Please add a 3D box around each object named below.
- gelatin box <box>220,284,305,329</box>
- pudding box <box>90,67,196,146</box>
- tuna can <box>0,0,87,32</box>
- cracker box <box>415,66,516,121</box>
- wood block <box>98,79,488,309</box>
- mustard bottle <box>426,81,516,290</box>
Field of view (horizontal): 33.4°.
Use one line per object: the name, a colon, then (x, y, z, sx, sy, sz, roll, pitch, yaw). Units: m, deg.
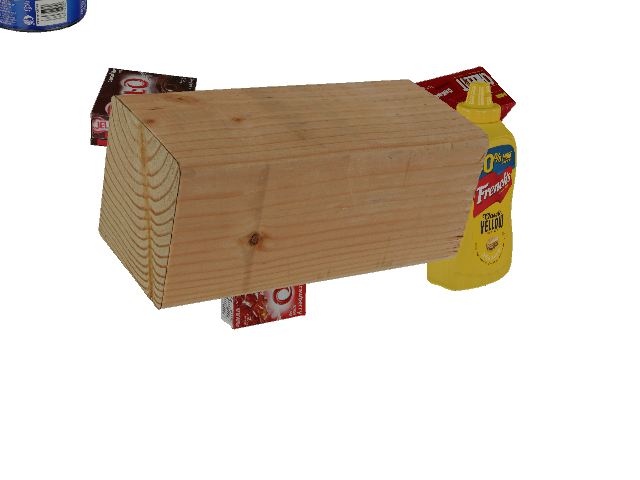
gelatin box: (-0.050, 0.028, 0.937, 0.073, 0.089, 0.030, -9, 22, -29)
pudding box: (-0.170, -0.126, 1.032, 0.090, 0.039, 0.113, 7, 29, -5)
tuna can: (-0.229, -0.198, 0.849, 0.086, 0.034, 0.086, 4, 35, -3)
cracker box: (0.101, -0.093, 1.222, 0.163, 0.072, 0.214, -22, -24, -45)
wood block: (-0.014, -0.034, 0.630, 0.205, 0.091, 0.090, -8, 35, -33)
mustard bottle: (0.146, -0.054, 1.009, 0.096, 0.192, 0.058, -15, 24, -38)
